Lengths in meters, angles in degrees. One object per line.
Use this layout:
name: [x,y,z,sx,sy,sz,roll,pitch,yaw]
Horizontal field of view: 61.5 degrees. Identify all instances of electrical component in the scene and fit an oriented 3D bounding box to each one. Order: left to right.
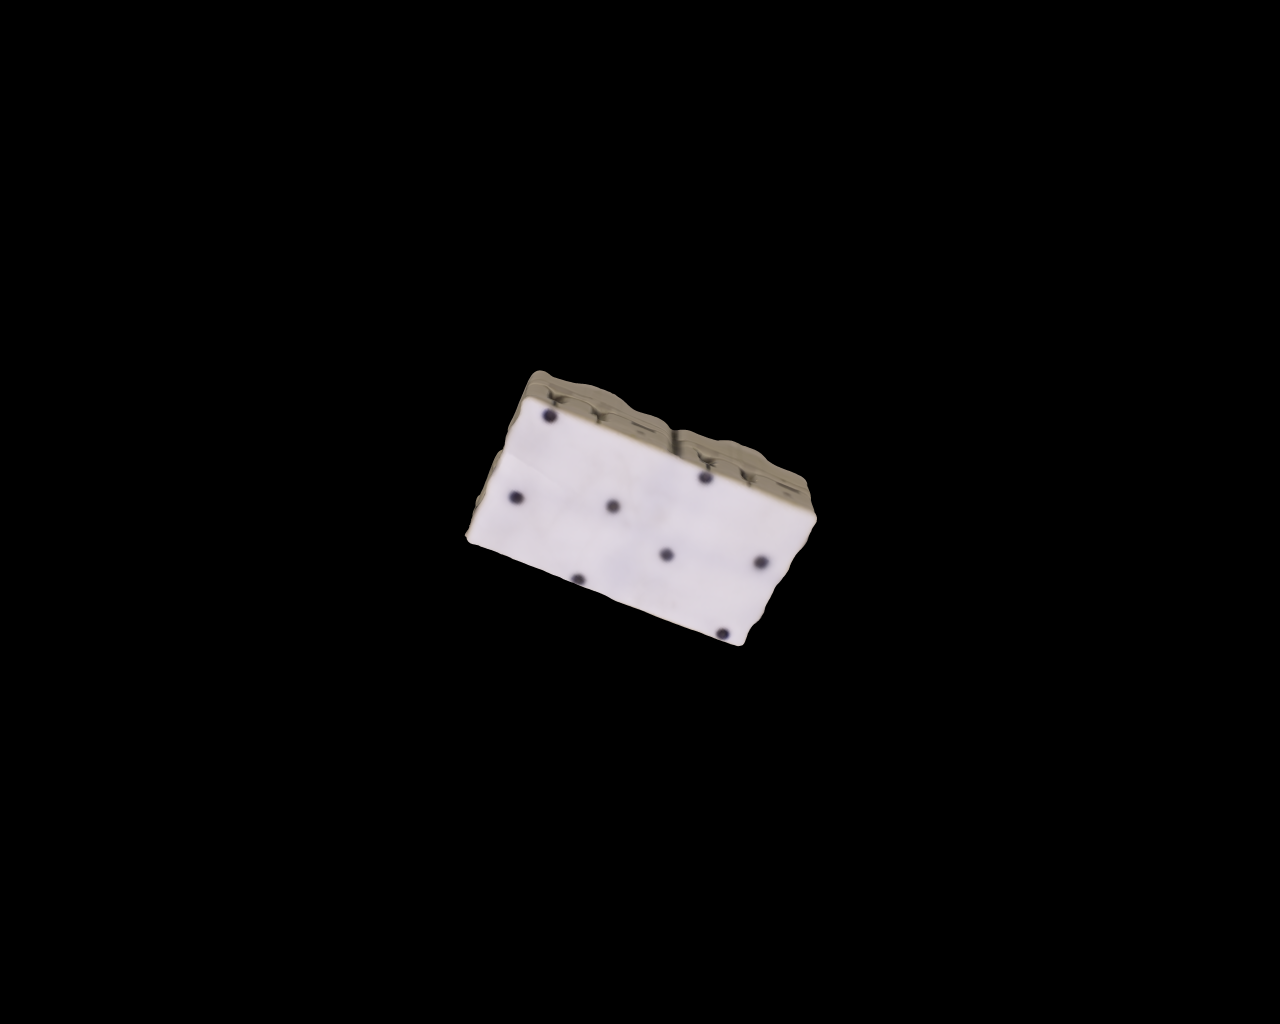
electrical component: [0.001,-0.003,0.650,0.186,0.105,0.060,21,25,-10]
